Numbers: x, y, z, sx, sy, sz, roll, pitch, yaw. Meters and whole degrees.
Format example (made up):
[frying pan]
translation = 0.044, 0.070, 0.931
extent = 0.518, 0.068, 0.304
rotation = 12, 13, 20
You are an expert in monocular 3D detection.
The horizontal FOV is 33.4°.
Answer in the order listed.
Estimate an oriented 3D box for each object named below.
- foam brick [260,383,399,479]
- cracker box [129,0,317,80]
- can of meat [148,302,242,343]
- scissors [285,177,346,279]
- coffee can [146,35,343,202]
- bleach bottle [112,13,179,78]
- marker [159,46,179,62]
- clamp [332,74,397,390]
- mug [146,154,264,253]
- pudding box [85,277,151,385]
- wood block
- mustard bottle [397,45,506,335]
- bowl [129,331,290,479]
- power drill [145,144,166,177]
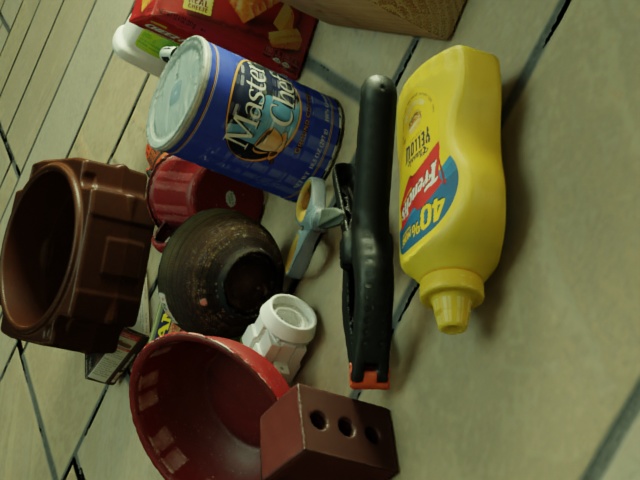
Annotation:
[foam brick]
translation = 0.005, 0.139, 0.725
extent = 0.051, 0.078, 0.053
rotation = -46, 37, 39
[cracker box]
translation = -0.069, -0.278, 1.021
extent = 0.072, 0.164, 0.213
rotation = 10, 81, 59
[can of meat]
translation = -0.113, 0.095, 0.974
extent = 0.084, 0.057, 0.102
rotation = 2, 75, 57
[scissors]
translation = -0.005, 0.001, 0.834
extent = 0.202, 0.016, 0.096
rotation = -111, 35, -74
[coffee can]
translation = -0.066, -0.103, 0.929
extent = 0.103, 0.140, 0.103
rotation = -38, 42, 44
[bleach bottle]
translation = -0.136, -0.300, 1.211
extent = 0.251, 0.102, 0.068
rotation = -52, 26, 30
[marker]
translation = -0.160, -0.203, 1.168
extent = 0.020, 0.020, 0.121
rotation = -67, 17, 4
[clamp]
translation = 0.032, 0.005, 0.778
extent = 0.165, 0.036, 0.210
rotation = 117, 153, -76
[mug]
translation = -0.114, -0.033, 1.012
extent = 0.117, 0.093, 0.082
rotation = -48, 28, -20
[pudding box]
translation = -0.225, 0.091, 1.183
extent = 0.090, 0.039, 0.113
rotation = -51, 35, 29
[wood block]
translation = 0.037, -0.230, 0.889
extent = 0.206, 0.090, 0.091
rotation = 28, 97, 61
[mustard bottle]
translation = 0.086, -0.028, 0.710
extent = 0.096, 0.058, 0.191
rotation = 136, 143, -53
[bowl]
translation = -0.071, 0.136, 0.828
extent = 0.162, 0.055, 0.162
rotation = 14, 117, 30
[power drill]
translation = -0.126, -0.135, 1.126
extent = 0.188, 0.057, 0.185
rotation = -63, 25, 10
